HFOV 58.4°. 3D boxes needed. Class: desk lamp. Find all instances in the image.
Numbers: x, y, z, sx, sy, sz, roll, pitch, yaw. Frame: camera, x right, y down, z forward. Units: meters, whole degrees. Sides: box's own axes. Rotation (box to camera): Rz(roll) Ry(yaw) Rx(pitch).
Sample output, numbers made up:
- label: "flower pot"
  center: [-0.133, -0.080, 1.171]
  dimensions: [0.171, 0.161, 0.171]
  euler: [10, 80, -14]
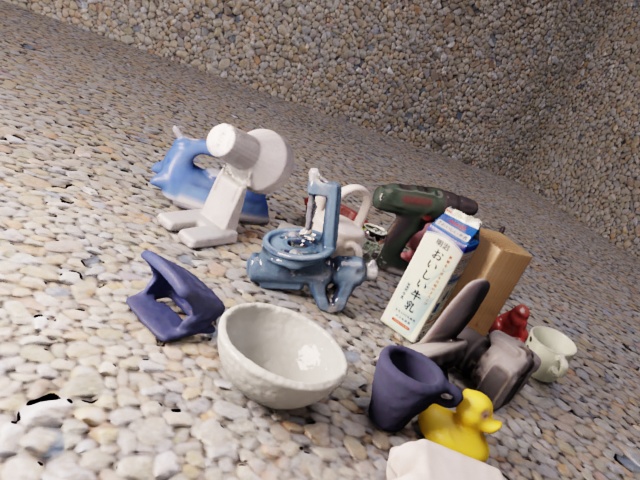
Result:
- label: "desk lamp"
  center: [-0.159, -0.104, 1.031]
  dimensions: [0.117, 0.213, 0.204]
  euler: [33, 22, 23]

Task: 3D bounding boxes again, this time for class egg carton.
- label: "egg carton"
  center: [0.140, 0.279, 0.608]
  dimensions: [0.150, 0.069, 0.107]
  euler: [23, 20, -3]

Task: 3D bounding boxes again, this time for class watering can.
- label: "watering can"
  center: [0.026, -0.018, 1.048]
  dimensions: [0.172, 0.194, 0.101]
  euler: [34, 22, 26]

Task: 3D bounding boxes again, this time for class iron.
- label: "iron"
  center: [-0.200, -0.128, 1.150]
  dimensions: [0.259, 0.141, 0.118]
  euler: [15, 21, -22]

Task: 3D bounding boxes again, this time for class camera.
- label: "camera"
  center: [0.279, 0.189, 0.945]
  dimensions: [0.136, 0.101, 0.144]
  euler: [36, 23, 30]

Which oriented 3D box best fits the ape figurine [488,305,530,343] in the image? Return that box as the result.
- label: "ape figurine"
  center: [0.377, 0.167, 1.124]
  dimensions: [0.077, 0.092, 0.076]
  euler: [27, 20, 10]

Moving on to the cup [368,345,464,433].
- label: "cup"
  center: [0.114, 0.203, 0.734]
  dimensions: [0.117, 0.095, 0.092]
  euler: [25, 20, 4]

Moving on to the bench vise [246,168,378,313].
- label: "bench vise"
  center: [0.005, -0.002, 0.946]
  dimensions: [0.208, 0.220, 0.121]
  euler: [12, 23, -29]

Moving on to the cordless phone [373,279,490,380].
- label: "cordless phone"
  center: [0.172, 0.133, 0.843]
  dimensions: [0.094, 0.185, 0.148]
  euler: [36, 23, 30]

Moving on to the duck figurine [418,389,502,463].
- label: "duck figurine"
  center: [0.187, 0.234, 0.751]
  dimensions: [0.104, 0.086, 0.078]
  euler: [31, 21, 18]

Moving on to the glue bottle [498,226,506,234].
- label: "glue bottle"
  center: [0.384, 0.045, 1.322]
  dimensions: [0.078, 0.173, 0.037]
  euler: [0, 30, -48]

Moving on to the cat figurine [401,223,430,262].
- label: "cat figurine"
  center: [0.246, 0.009, 1.338]
  dimensions: [0.128, 0.118, 0.067]
  euler: [16, 21, -21]

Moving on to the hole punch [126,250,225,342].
- label: "hole punch"
  center: [-0.183, 0.066, 0.751]
  dimensions: [0.108, 0.091, 0.101]
  euler: [36, 23, 31]

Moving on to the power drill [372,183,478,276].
- label: "power drill"
  center: [0.205, -0.026, 1.247]
  dimensions: [0.230, 0.208, 0.075]
  euler: [18, 21, -16]

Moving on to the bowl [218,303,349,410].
- label: "bowl"
  center: [-0.055, 0.153, 0.701]
  dimensions: [0.167, 0.075, 0.167]
  euler: [21, 20, -8]
